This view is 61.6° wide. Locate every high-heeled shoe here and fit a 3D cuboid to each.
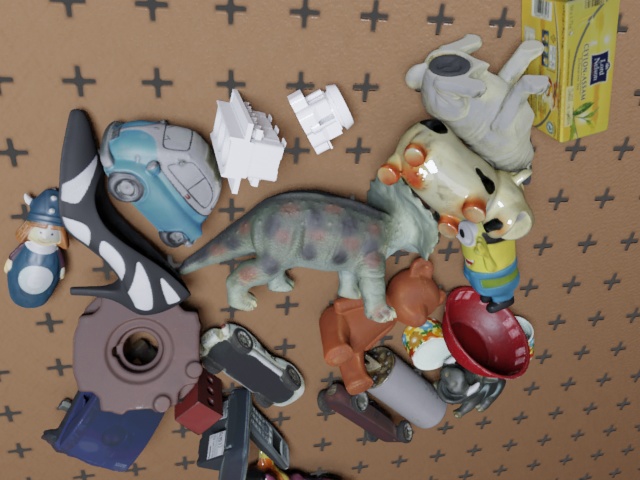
[{"bbox_3d":[-0.226,-0.025,0.639,0.145,0.086,0.248,-1,109,-19],"label":"high-heeled shoe"}]

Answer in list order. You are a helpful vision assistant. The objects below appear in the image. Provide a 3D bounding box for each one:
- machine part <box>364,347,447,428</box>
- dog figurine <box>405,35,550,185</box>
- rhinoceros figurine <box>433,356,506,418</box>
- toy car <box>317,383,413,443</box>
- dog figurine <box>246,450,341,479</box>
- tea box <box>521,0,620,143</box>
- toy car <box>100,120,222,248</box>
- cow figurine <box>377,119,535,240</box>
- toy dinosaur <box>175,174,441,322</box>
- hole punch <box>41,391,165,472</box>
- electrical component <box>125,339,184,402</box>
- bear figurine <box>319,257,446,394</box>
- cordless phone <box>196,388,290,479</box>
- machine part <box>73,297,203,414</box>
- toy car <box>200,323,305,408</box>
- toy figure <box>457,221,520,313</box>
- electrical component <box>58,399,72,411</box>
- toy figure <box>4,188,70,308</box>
[{"bbox_3d":[0.142,0.254,0.917,0.079,0.079,0.243,-41,121,12],"label":"machine part"},{"bbox_3d":[0.195,-0.144,0.687,0.173,0.121,0.190,14,143,16],"label":"dog figurine"},{"bbox_3d":[0.257,0.241,0.906,0.112,0.073,0.190,-44,144,24],"label":"rhinoceros figurine"},{"bbox_3d":[0.083,0.303,0.935,0.089,0.053,0.202,-20,132,39],"label":"toy car"},{"bbox_3d":[-0.044,0.455,0.976,0.192,0.109,0.219,-21,121,-1],"label":"dog figurine"},{"bbox_3d":[0.301,-0.218,0.660,0.068,0.098,0.169,-17,125,-3],"label":"tea box"},{"bbox_3d":[-0.166,-0.072,0.615,0.103,0.109,0.161,-24,128,13],"label":"toy car"},{"bbox_3d":[0.176,-0.068,0.645,0.195,0.127,0.085,38,145,-9],"label":"cow figurine"},{"bbox_3d":[-0.007,-0.004,0.705,0.405,0.131,0.192,4,104,-9],"label":"toy dinosaur"},{"bbox_3d":[-0.298,0.263,0.768,0.092,0.116,0.142,-12,140,45],"label":"hole punch"},{"bbox_3d":[-0.246,0.194,0.789,0.045,0.078,0.102,-36,132,-20],"label":"electrical component"},{"bbox_3d":[0.102,0.122,0.800,0.196,0.132,0.120,-22,129,6],"label":"bear figurine"},{"bbox_3d":[-0.105,0.343,0.864,0.089,0.147,0.184,-28,121,13],"label":"cordless phone"},{"bbox_3d":[-0.240,0.144,0.717,0.179,0.056,0.179,1,86,-14],"label":"machine part"},{"bbox_3d":[-0.104,0.196,0.832,0.073,0.056,0.201,-36,121,15],"label":"toy car"},{"bbox_3d":[0.256,0.020,0.804,0.089,0.082,0.180,-33,118,-16],"label":"toy figure"},{"bbox_3d":[-0.352,0.275,0.809,0.021,0.063,0.094,-43,121,11],"label":"electrical component"},{"bbox_3d":[-0.341,0.011,0.658,0.064,0.058,0.154,-11,132,-55],"label":"toy figure"}]
